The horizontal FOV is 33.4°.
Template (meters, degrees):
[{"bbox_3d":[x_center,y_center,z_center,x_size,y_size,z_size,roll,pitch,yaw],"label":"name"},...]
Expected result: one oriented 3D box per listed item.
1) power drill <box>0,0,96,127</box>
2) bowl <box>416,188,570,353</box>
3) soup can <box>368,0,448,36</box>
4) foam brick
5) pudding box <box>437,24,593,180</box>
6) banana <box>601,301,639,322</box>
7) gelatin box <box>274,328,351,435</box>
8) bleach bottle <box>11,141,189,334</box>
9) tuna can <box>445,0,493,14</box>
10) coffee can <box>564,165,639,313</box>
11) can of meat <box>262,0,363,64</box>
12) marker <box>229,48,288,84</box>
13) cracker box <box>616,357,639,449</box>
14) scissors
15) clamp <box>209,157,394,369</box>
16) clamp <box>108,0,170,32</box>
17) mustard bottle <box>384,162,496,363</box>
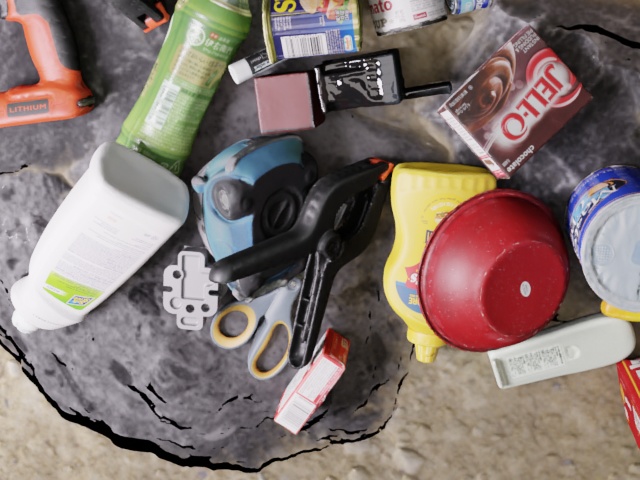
[{"bbox_3d":[-0.295,-0.203,1.012,0.184,0.057,0.188,-5,103,8],"label":"power drill"},{"bbox_3d":[0.172,0.037,0.979,0.161,0.055,0.162,-7,109,-21],"label":"bowl"},{"bbox_3d":[0.072,-0.240,0.952,0.068,0.068,0.102,-12,102,10],"label":"soup can"},{"bbox_3d":[-0.027,-0.129,0.987,0.053,0.078,0.051,-6,101,8],"label":"foam brick"},{"bbox_3d":[0.176,-0.124,0.967,0.113,0.039,0.090,-43,95,-4],"label":"pudding box"},{"bbox_3d":[0.361,0.032,0.994,0.198,0.037,0.069,-33,116,16],"label":"banana"},{"bbox_3d":[-0.006,0.139,1.052,0.030,0.073,0.089,34,104,-3],"label":"gelatin box"},{"bbox_3d":[-0.232,0.015,1.024,0.102,0.068,0.251,30,130,-26],"label":"bleach bottle"},{"bbox_3d":[0.124,-0.242,0.933,0.034,0.086,0.086,-13,102,0],"label":"tuna can"},{"bbox_3d":[0.276,-0.005,0.946,0.103,0.140,0.103,2,104,7],"label":"coffee can"},{"bbox_3d":[-0.006,-0.209,0.954,0.084,0.102,0.057,-4,142,5],"label":"can of meat"},{"bbox_3d":[-0.027,-0.178,0.984,0.121,0.020,0.020,-28,100,-10],"label":"marker"},{"bbox_3d":[0.388,0.140,0.956,0.214,0.164,0.072,-12,100,9],"label":"cracker box"},{"bbox_3d":[-0.047,0.043,1.063,0.096,0.016,0.202,18,105,3],"label":"scissors"},{"bbox_3d":[-0.006,0.001,0.984,0.036,0.164,0.210,25,78,42],"label":"clamp"},{"bbox_3d":[-0.192,-0.275,0.974,0.039,0.120,0.171,-15,125,30],"label":"clamp"},{"bbox_3d":[0.110,0.025,1.017,0.096,0.058,0.192,3,105,-4],"label":"mustard bottle"}]
